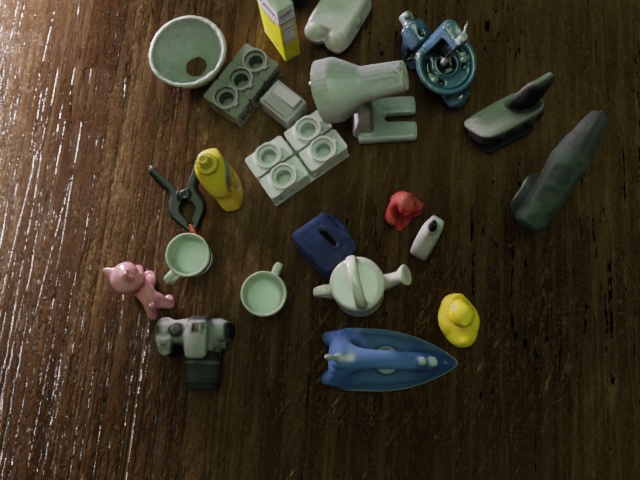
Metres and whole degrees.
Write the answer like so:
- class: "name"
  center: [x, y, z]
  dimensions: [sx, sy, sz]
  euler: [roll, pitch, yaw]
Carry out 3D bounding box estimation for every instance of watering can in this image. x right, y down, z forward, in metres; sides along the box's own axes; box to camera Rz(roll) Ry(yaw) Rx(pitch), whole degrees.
- class: "watering can"
  center: [0.075, 0.078, 1.044]
  dimensions: [0.173, 0.194, 0.101]
  euler: [-32, 77, -2]

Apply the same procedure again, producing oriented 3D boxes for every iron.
- class: "iron"
  center: [0.127, 0.217, 1.037]
  dimensions: [0.258, 0.141, 0.119]
  euler: [0, 78, 5]

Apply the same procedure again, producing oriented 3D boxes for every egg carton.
- class: "egg carton"
  center: [0.040, -0.477, 1.230]
  dimensions: [0.107, 0.069, 0.150]
  euler: [27, 81, 10]

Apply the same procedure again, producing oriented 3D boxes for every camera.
- class: "camera"
  center: [-0.241, 0.216, 1.089]
  dimensions: [0.143, 0.101, 0.137]
  euler: [-2, 78, 5]

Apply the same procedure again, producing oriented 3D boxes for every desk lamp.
- class: "desk lamp"
  center: [0.091, -0.275, 1.108]
  dimensions: [0.203, 0.213, 0.118]
  euler: [-3, 78, 4]

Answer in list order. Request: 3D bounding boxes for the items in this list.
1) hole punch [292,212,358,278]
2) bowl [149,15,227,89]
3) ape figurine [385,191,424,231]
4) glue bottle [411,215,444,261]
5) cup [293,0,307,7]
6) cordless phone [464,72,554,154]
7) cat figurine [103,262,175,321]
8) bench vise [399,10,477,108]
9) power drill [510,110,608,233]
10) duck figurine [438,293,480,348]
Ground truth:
- class: "hole punch"
  center: [0.010, 0.004, 1.118]
  dimensions: [0.101, 0.091, 0.108]
  euler: [-44, 78, -5]
- class: "bowl"
  center: [-0.276, -0.391, 1.235]
  dimensions: [0.167, 0.075, 0.167]
  euler: [-1, 78, 5]
- class: "ape figurine"
  center: [0.165, -0.065, 1.119]
  dimensions: [0.077, 0.092, 0.076]
  euler: [-6, 77, 4]
- class: "glue bottle"
  center: [0.204, -0.012, 1.063]
  dimensions: [0.037, 0.173, 0.078]
  euler: [31, 82, 11]
- class: "cup"
  center: [-0.041, -0.549, 1.239]
  dimensions: [0.117, 0.095, 0.092]
  euler: [18, 80, 9]
- class: "cordless phone"
  center: [0.363, -0.254, 1.095]
  dimensions: [0.147, 0.185, 0.094]
  euler: [-32, 77, -2]
- class: "cat figurine"
  center: [-0.356, 0.093, 1.116]
  dimensions: [0.067, 0.118, 0.127]
  euler: [-43, 78, -5]
- class: "bench vise"
  center: [0.218, -0.371, 1.115]
  dimensions: [0.207, 0.220, 0.121]
  euler: [36, 83, 11]
- class: "power drill"
  center: [0.423, -0.107, 1.047]
  dimensions: [0.075, 0.208, 0.230]
  euler: [32, 82, 11]
- class: "duck figurine"
  center: [0.263, 0.148, 1.068]
  dimensions: [0.077, 0.086, 0.104]
  euler: [-9, 77, 3]
